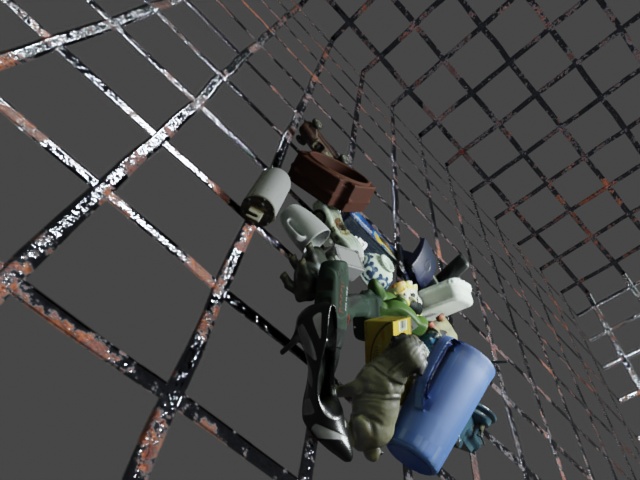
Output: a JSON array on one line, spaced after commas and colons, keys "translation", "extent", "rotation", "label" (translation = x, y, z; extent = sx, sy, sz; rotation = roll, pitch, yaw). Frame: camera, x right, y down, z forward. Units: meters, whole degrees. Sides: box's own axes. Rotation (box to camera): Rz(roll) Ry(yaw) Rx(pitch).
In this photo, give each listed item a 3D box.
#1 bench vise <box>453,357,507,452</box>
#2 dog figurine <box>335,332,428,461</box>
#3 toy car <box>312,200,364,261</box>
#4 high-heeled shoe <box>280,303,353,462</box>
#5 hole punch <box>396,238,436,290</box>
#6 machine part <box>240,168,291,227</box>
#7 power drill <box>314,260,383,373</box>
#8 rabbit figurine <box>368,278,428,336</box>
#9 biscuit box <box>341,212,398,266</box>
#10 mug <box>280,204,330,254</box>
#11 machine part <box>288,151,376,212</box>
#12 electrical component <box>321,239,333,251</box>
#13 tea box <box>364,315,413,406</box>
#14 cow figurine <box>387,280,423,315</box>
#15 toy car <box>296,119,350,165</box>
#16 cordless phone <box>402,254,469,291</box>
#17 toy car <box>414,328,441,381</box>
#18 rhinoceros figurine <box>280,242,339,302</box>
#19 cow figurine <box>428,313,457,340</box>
[{"translation": [0.328, 0.360, 1.218], "extent": [0.223, 0.129, 0.240], "rotation": [47, 58, -27], "label": "bench vise"}, {"translation": [0.124, 0.276, 0.954], "extent": [0.121, 0.190, 0.172], "rotation": [8, 51, -56], "label": "dog figurine"}, {"translation": [0.049, -0.019, 1.386], "extent": [0.202, 0.056, 0.073], "rotation": [56, 25, 11], "label": "toy car"}, {"translation": [0.025, 0.231, 0.900], "extent": [0.249, 0.145, 0.086], "rotation": [56, 26, 15], "label": "high-heeled shoe"}, {"translation": [0.274, 0.069, 1.505], "extent": [0.116, 0.092, 0.142], "rotation": [-85, 153, -48], "label": "hole punch"}, {"translation": [-0.116, -0.097, 1.188], "extent": [0.079, 0.079, 0.243], "rotation": [45, 25, -14], "label": "machine part"}, {"translation": [0.052, 0.164, 1.093], "extent": [0.207, 0.086, 0.232], "rotation": [18, 66, -51], "label": "power drill"}, {"translation": [0.152, 0.173, 1.275], "extent": [0.159, 0.121, 0.170], "rotation": [39, 9, -10], "label": "rabbit figurine"}, {"translation": [0.130, -0.001, 1.492], "extent": [0.202, 0.063, 0.059], "rotation": [44, 25, -17], "label": "biscuit box"}, {"translation": [-0.048, -0.029, 1.221], "extent": [0.107, 0.080, 0.109], "rotation": [47, 28, 20], "label": "mug"}, {"translation": [0.033, -0.159, 1.436], "extent": [0.202, 0.087, 0.201], "rotation": [37, 19, 23], "label": "machine part"}, {"translation": [-0.003, -0.004, 1.319], "extent": [0.063, 0.021, 0.094], "rotation": [57, 26, 13], "label": "electrical component"}, {"translation": [0.140, 0.242, 1.085], "extent": [0.098, 0.068, 0.169], "rotation": [5, 84, -58], "label": "tea box"}, {"translation": [0.225, 0.160, 1.407], "extent": [0.167, 0.068, 0.098], "rotation": [29, 39, -65], "label": "cow figurine"}, {"translation": [0.007, -0.270, 1.620], "extent": [0.202, 0.089, 0.053], "rotation": [54, 24, 3], "label": "toy car"}, {"translation": [0.340, 0.083, 1.581], "extent": [0.088, 0.184, 0.147], "rotation": [18, 36, -42], "label": "cordless phone"}, {"translation": [0.246, 0.280, 1.246], "extent": [0.103, 0.161, 0.109], "rotation": [-39, 75, -26], "label": "toy car"}, {"translation": [-0.011, 0.066, 1.149], "extent": [0.112, 0.073, 0.190], "rotation": [48, 25, -4], "label": "rhinoceros figurine"}, {"translation": [0.311, 0.275, 1.407], "extent": [0.127, 0.085, 0.195], "rotation": [51, 23, 12], "label": "cow figurine"}]
